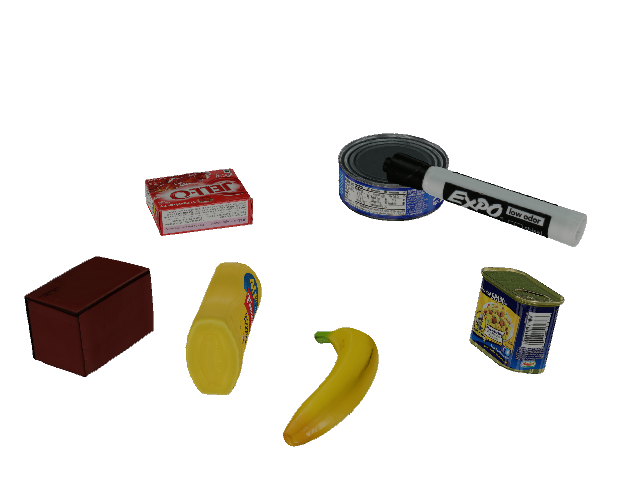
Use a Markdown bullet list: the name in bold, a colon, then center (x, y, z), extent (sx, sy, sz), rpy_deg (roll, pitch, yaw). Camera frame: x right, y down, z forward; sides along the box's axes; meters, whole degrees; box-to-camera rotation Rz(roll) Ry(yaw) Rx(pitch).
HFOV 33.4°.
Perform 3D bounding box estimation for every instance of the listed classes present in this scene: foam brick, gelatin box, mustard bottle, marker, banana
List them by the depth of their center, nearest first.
- **marker**: center (0.089, -0.025, 0.599), extent (0.121, 0.020, 0.020), rpy_deg (22, 10, 26)
- **foam brick**: center (-0.164, 0.052, 0.766), extent (0.053, 0.051, 0.078), rpy_deg (13, 29, 30)
- **banana**: center (0.017, 0.123, 0.950), extent (0.070, 0.037, 0.197), rpy_deg (-27, 13, 17)
- **gelatin box**: center (-0.114, -0.037, 0.997), extent (0.089, 0.030, 0.073), rpy_deg (-9, 28, -16)
- **mustard bottle**: center (-0.101, 0.079, 1.172), extent (0.058, 0.096, 0.191), rpy_deg (1, 27, 6)

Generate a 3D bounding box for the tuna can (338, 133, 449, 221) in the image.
- **tuna can**: center (0.057, -0.050, 0.833), extent (0.086, 0.034, 0.086), rpy_deg (0, 32, 0)

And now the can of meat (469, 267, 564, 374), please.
- **can of meat**: center (0.207, 0.085, 1.141), extent (0.057, 0.084, 0.102), rpy_deg (2, 18, -24)
